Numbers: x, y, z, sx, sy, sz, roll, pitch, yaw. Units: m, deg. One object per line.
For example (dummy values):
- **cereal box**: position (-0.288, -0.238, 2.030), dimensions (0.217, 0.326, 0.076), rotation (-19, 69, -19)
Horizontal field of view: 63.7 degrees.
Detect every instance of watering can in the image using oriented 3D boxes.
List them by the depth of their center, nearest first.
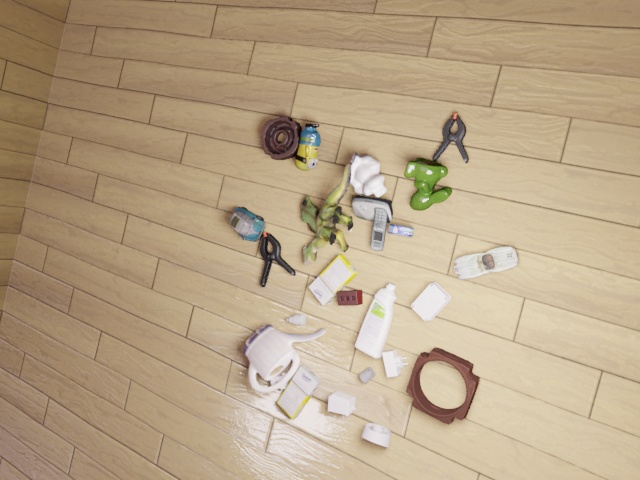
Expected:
- **watering can**: position (-0.151, 0.403, 1.931), dimensions (0.227, 0.348, 0.102), rotation (43, -1, 27)

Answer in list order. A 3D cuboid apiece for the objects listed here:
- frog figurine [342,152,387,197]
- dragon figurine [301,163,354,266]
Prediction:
- **frog figurine**: position (0.172, -0.220, 1.814), dimensions (0.160, 0.138, 0.122), rotation (31, -3, 9)
- **dragon figurine**: position (0.006, -0.094, 1.864), dimensions (0.122, 0.406, 0.244), rotation (-2, 16, -44)
